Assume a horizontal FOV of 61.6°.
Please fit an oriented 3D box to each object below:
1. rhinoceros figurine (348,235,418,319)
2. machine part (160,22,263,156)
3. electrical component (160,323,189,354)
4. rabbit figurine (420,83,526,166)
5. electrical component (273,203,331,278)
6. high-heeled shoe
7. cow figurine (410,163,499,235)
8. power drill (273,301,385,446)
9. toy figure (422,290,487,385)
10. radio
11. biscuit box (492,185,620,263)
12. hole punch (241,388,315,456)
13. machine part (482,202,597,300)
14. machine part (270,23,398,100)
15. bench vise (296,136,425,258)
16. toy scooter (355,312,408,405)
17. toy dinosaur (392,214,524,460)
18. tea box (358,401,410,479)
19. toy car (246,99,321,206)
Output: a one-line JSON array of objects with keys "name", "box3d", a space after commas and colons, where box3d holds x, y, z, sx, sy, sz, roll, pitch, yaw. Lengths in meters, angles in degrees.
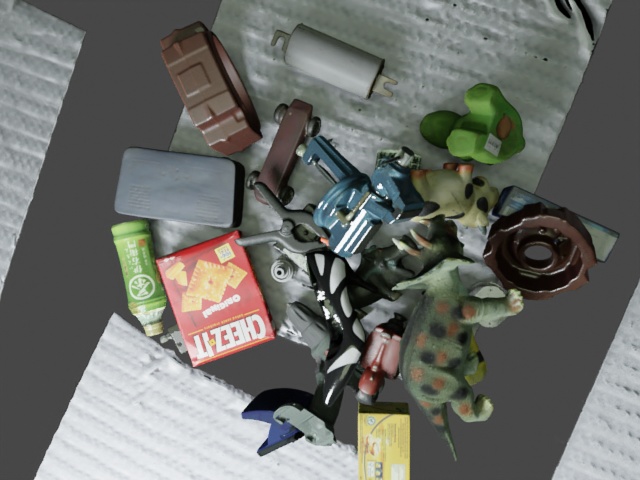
[{"name": "rhinoceros figurine", "box3d": [0.103, 0.069, 0.988, 0.190, 0.073, 0.112, -38, 78, 9]}, {"name": "machine part", "box3d": [-0.180, -0.257, 0.934, 0.087, 0.201, 0.201, -25, 90, 3]}, {"name": "electrical component", "box3d": [-0.266, 0.191, 1.056, 0.094, 0.021, 0.063, -27, 90, 6]}, {"name": "rabbit figurine", "box3d": [0.257, -0.194, 0.925, 0.159, 0.170, 0.121, 9, 98, -35]}, {"name": "electrical component", "box3d": [-0.002, -0.003, 0.999, 0.115, 0.058, 0.134, 43, 96, 1]}, {"name": "high-heeled shoe", "box3d": [0.006, 0.139, 0.908, 0.145, 0.086, 0.249, 23, 68, -3]}, {"name": "cow figurine", "box3d": [0.227, -0.069, 0.926, 0.195, 0.086, 0.127, -7, 105, -24]}, {"name": "power drill", "box3d": [-0.004, 0.240, 0.954, 0.232, 0.207, 0.086, 38, 129, -5]}, {"name": "toy figure", "box3d": [0.238, 0.173, 0.964, 0.082, 0.089, 0.180, -17, 94, 12]}, {"name": "radio", "box3d": [-0.261, -0.099, 1.017, 0.230, 0.073, 0.131, 7, 93, 4]}, {"name": "biscuit box", "box3d": [0.411, -0.029, 0.948, 0.203, 0.063, 0.059, 26, 96, 5]}, {"name": "hole punch", "box3d": [-0.071, 0.320, 0.990, 0.116, 0.142, 0.092, -28, 86, 19]}, {"name": "machine part", "box3d": [0.372, 0.020, 0.914, 0.180, 0.056, 0.179, 13, 129, 16]}, {"name": "machine part", "box3d": [0.026, -0.322, 0.970, 0.243, 0.079, 0.079, 26, 95, 5]}, {"name": "bench vise", "box3d": [0.048, -0.097, 0.893, 0.241, 0.129, 0.223, 49, 137, 23]}, {"name": "toy scooter", "box3d": [0.114, 0.184, 0.925, 0.075, 0.184, 0.135, 19, 122, 16]}, {"name": "toy dinosaur", "box3d": [0.186, 0.165, 0.839, 0.192, 0.131, 0.404, 8, 96, -11]}, {"name": "tea box", "box3d": [0.118, 0.392, 0.999, 0.098, 0.068, 0.169, 2, 92, 5]}, {"name": "toy car", "box3d": [-0.065, -0.160, 1.001, 0.089, 0.053, 0.202, 25, 96, 22]}]
